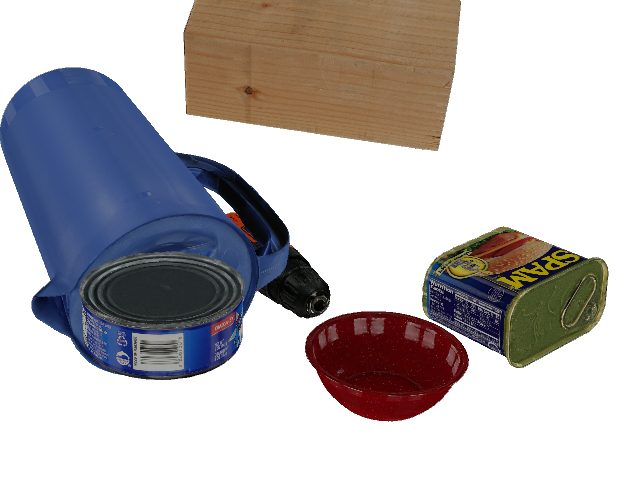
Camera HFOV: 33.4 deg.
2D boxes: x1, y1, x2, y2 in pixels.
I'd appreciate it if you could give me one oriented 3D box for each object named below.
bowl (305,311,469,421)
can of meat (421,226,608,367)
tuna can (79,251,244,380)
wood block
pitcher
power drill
[{"bbox_3d":[0.064,0.132,1.061,0.162,0.055,0.162,3,25,-1],"label":"bowl"},{"bbox_3d":[0.133,0.035,0.739,0.101,0.057,0.084,-21,31,-34],"label":"can of meat"},{"bbox_3d":[-0.083,0.038,0.564,0.086,0.034,0.086,2,24,-1],"label":"tuna can"},{"bbox_3d":[0.002,-0.146,0.854,0.206,0.090,0.091,9,-40,2],"label":"wood block"},{"bbox_3d":[-0.142,-0.028,0.780,0.149,0.145,0.243,38,10,-46],"label":"pitcher"},{"bbox_3d":[-0.105,0.038,0.958,0.187,0.057,0.185,-13,26,-26],"label":"power drill"}]
